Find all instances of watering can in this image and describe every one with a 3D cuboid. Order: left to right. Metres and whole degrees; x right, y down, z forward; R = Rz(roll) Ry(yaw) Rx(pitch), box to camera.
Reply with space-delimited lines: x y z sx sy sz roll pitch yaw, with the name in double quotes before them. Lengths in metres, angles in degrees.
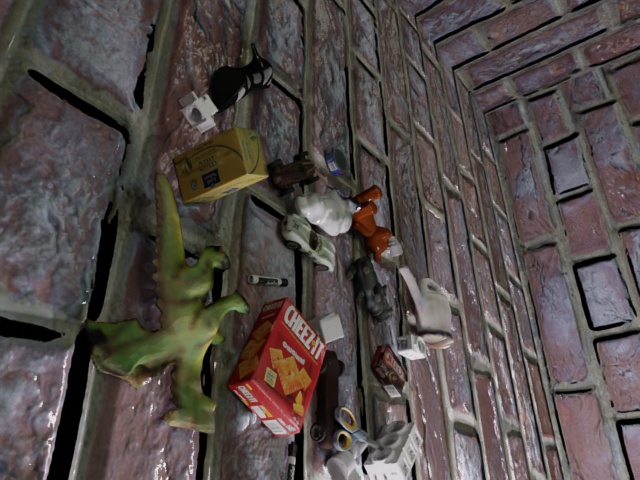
"watering can" 0.340 0.221 1.638 0.343 0.103 0.229 32 48 -46

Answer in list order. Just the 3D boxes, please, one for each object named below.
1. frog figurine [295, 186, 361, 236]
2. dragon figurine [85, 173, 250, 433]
"frog figurine" 0.004 -0.065 1.295 0.161 0.120 0.139 -23 65 -43
"dragon figurine" -0.252 0.113 0.818 0.246 0.121 0.408 -34 100 -50
